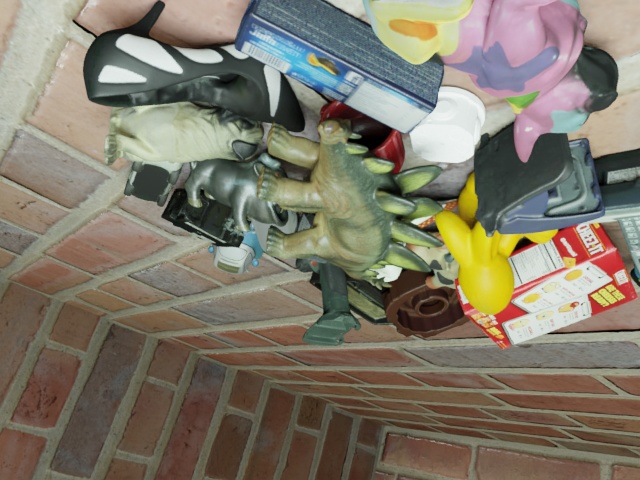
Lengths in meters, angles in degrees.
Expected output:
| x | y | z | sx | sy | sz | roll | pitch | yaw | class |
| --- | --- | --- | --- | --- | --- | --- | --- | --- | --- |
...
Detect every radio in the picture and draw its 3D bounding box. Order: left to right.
| x | y | z | sx | sy | sz | roll | pitch | yaw | class |
| --- | --- | --- | --- | --- | --- | --- | --- | --- | --- |
| 0.102 | 0.099 | 1.087 | 0.131 | 0.073 | 0.229 | -8 | 147 | 43 | radio |

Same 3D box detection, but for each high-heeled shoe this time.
| x | y | z | sx | sy | sz | roll | pitch | yaw | class |
| --- | --- | --- | --- | --- | --- | --- | --- | --- | --- |
| -0.124 | -0.151 | 0.589 | 0.248 | 0.145 | 0.086 | 32 | 153 | -28 | high-heeled shoe |

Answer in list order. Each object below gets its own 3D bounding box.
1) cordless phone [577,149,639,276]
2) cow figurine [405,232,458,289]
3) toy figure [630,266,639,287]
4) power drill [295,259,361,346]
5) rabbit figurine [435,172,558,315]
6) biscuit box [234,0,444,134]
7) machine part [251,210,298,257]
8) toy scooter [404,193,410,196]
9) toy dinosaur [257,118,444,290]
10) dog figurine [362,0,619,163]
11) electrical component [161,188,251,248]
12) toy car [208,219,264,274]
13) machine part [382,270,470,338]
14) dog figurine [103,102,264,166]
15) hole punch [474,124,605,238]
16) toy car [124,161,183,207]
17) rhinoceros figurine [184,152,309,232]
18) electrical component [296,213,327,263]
| x | y | z | sx | sy | sz | roll | pitch | yaw | class |
| --- | --- | --- | --- | --- | --- | --- | --- | --- | --- |
| 0.346 | -0.006 | 0.634 | 0.147 | 0.089 | 0.184 | -8 | 133 | 42 | cordless phone |
| 0.225 | 0.036 | 0.859 | 0.195 | 0.085 | 0.127 | 19 | 154 | -15 | cow figurine |
| 0.453 | 0.015 | 0.676 | 0.089 | 0.082 | 0.180 | 11 | 159 | 4 | toy figure |
| 0.012 | 0.074 | 0.931 | 0.086 | 0.207 | 0.232 | 17 | 145 | -18 | power drill |
| 0.222 | 0.005 | 0.686 | 0.122 | 0.173 | 0.162 | 2 | 157 | 38 | rabbit figurine |
| 0.021 | -0.182 | 0.534 | 0.202 | 0.063 | 0.059 | 23 | 156 | -15 | biscuit box |
| -0.075 | -0.037 | 0.895 | 0.079 | 0.079 | 0.243 | 12 | 155 | 8 | machine part |
| 0.066 | -0.055 | 0.772 | 0.135 | 0.075 | 0.184 | 27 | 157 | -26 | toy scooter |
| 0.039 | -0.016 | 0.626 | 0.199 | 0.105 | 0.471 | 11 | 164 | 6 | toy dinosaur |
| 0.150 | -0.157 | 0.457 | 0.192 | 0.108 | 0.219 | 3 | 156 | 25 | dog figurine |
| -0.190 | -0.036 | 0.875 | 0.114 | 0.058 | 0.134 | 33 | 166 | -28 | electrical component |
| -0.158 | 0.013 | 1.029 | 0.109 | 0.103 | 0.161 | 18 | 158 | -7 | toy car |
| 0.203 | 0.111 | 0.995 | 0.179 | 0.056 | 0.179 | -5 | 137 | -5 | machine part |
| -0.183 | -0.145 | 0.722 | 0.190 | 0.121 | 0.172 | 6 | -165 | -22 | dog figurine |
| 0.234 | -0.067 | 0.580 | 0.092 | 0.142 | 0.116 | 25 | 143 | -30 | hole punch |
| -0.278 | -0.108 | 0.895 | 0.073 | 0.056 | 0.202 | 18 | 158 | -20 | toy car |
| -0.096 | -0.074 | 0.755 | 0.190 | 0.112 | 0.073 | 20 | -162 | 11 | rhinoceros figurine |
| -0.002 | -0.003 | 0.845 | 0.048 | 0.074 | 0.119 | 14 | -157 | -19 | electrical component |
